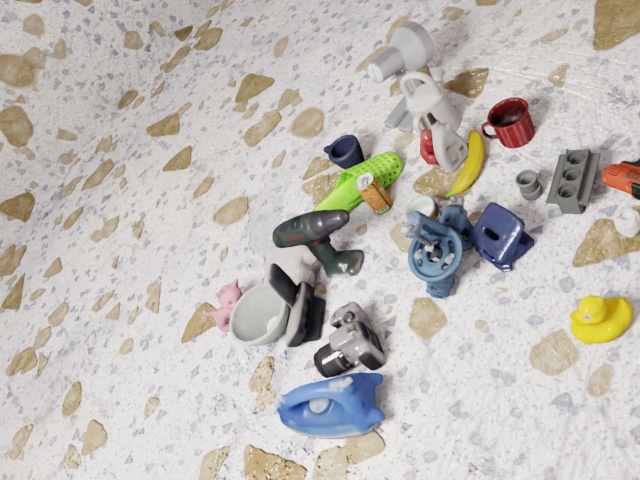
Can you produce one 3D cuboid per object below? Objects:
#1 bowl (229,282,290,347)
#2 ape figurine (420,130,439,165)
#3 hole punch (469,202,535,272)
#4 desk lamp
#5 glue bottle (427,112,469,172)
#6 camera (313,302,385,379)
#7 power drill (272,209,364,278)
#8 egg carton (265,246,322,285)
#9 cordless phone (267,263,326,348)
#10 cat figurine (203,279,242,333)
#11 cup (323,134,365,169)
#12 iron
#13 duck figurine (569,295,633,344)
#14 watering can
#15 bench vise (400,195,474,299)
[{"bbox_3d":[-0.134,0.192,1.392,0.167,0.075,0.167,-20,47,24],"label":"bowl"},{"bbox_3d":[0.272,-0.232,1.402,0.075,0.092,0.078,28,77,46],"label":"ape figurine"},{"bbox_3d":[0.360,-0.007,1.156,0.101,0.091,0.108,-44,42,1],"label":"hole punch"},{"bbox_3d":[0.221,-0.430,1.507,0.117,0.214,0.203,28,77,46],"label":"desk lamp"},{"bbox_3d":[0.288,-0.237,1.333,0.078,0.174,0.037,-47,42,-3],"label":"glue bottle"},{"bbox_3d":[0.047,0.218,1.212,0.136,0.101,0.143,-33,43,13],"label":"camera"},{"bbox_3d":[0.012,0.005,1.328,0.228,0.209,0.075,-7,54,34],"label":"power drill"},{"bbox_3d":[-0.068,0.062,1.449,0.149,0.070,0.107,3,60,39],"label":"egg carton"},{"bbox_3d":[-0.075,0.147,1.299,0.094,0.186,0.147,-17,49,27],"label":"cordless phone"},{"bbox_3d":[-0.239,0.162,1.465,0.127,0.118,0.067,-35,43,10],"label":"cat figurine"},{"bbox_3d":[0.071,-0.223,1.548,0.117,0.095,0.092,8,63,41],"label":"cup"},{"bbox_3d":[-0.005,0.323,1.139,0.257,0.142,0.118,-20,48,25],"label":"iron"},{"bbox_3d":[0.471,0.123,0.971,0.104,0.086,0.077,-30,44,15],"label":"duck figurine"},{"bbox_3d":[0.267,-0.351,1.424,0.100,0.195,0.173,-15,50,29],"label":"watering can"},{"bbox_3d":[0.229,-0.013,1.166,0.121,0.220,0.207,-11,52,31],"label":"bench vise"}]
